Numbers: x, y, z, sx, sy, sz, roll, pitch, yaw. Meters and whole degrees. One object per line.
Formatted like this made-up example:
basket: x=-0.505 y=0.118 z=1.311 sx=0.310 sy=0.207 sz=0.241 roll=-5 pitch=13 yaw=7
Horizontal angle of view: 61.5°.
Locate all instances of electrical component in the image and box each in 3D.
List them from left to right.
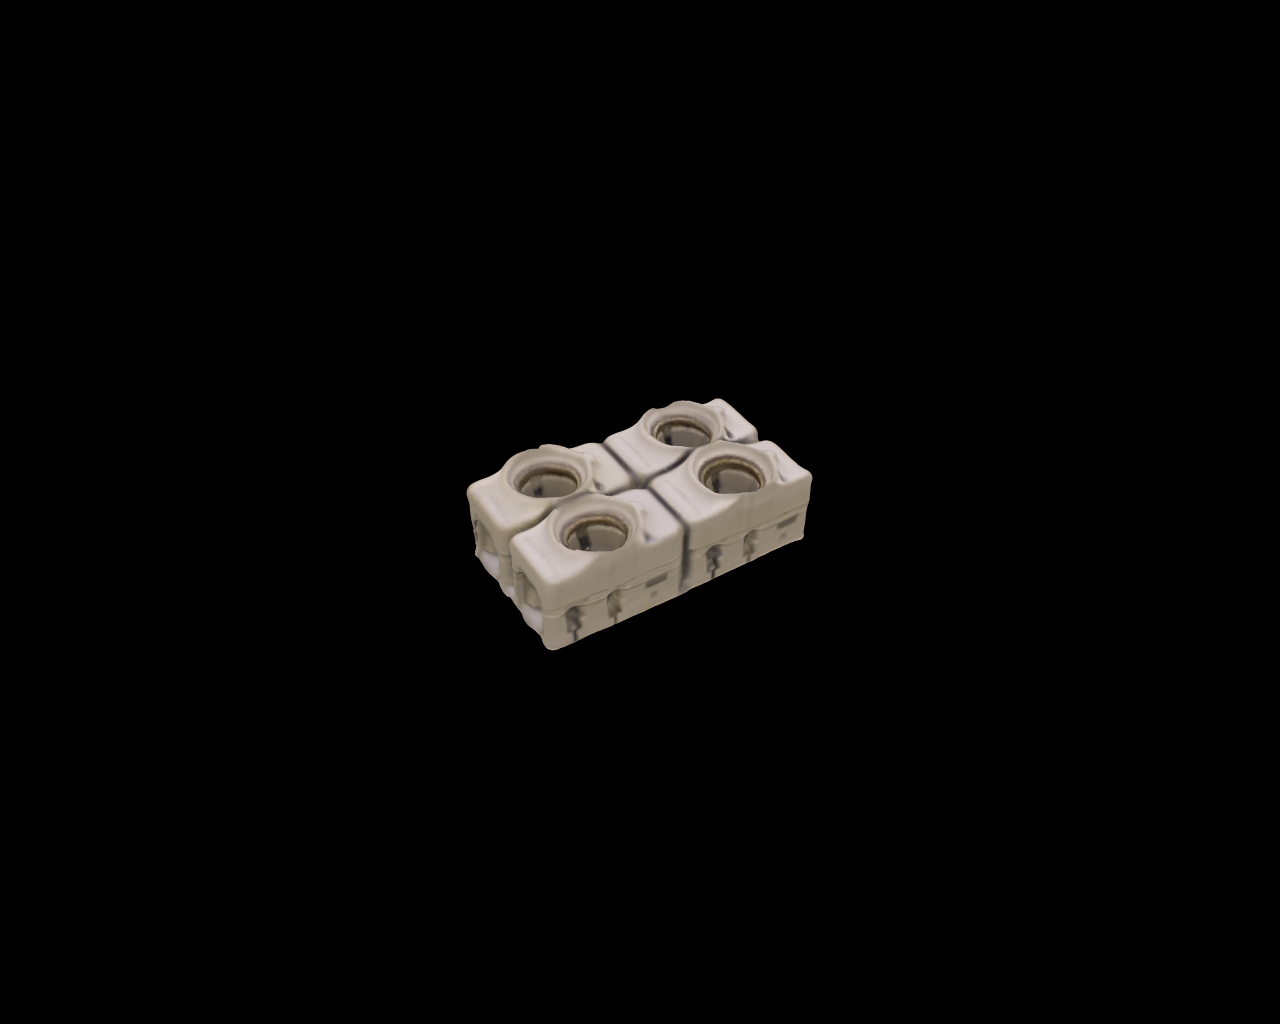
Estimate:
electrical component: x=0.001 y=-0.003 z=0.650 sx=0.186 sy=0.060 sz=0.105 roll=-22 pitch=45 yaw=-23
